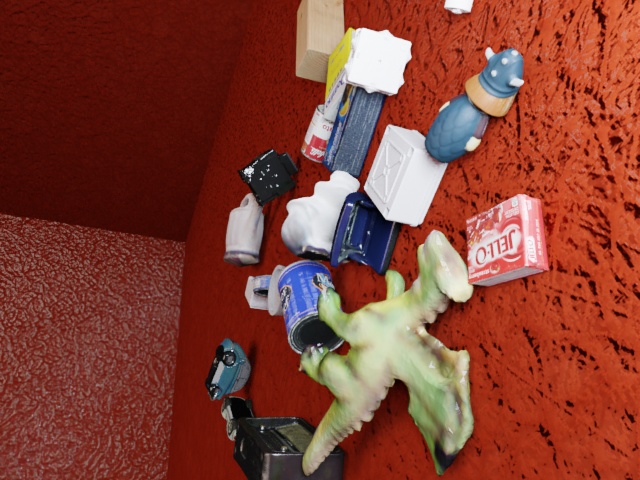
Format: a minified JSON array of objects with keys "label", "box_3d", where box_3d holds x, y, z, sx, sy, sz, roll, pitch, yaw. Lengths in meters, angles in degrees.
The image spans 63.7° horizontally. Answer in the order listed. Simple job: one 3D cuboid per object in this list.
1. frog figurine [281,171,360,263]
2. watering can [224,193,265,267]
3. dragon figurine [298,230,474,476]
[{"label":"frog figurine","box_3d":[0.003,-0.045,0.899,0.137,0.161,0.122,16,-15,-32]},{"label":"watering can","box_3d":[-0.211,-0.037,1.514,0.104,0.227,0.344,10,-13,-20]},{"label":"dragon figurine","box_3d":[0.082,0.178,0.628,0.122,0.407,0.245,8,12,-27]}]
